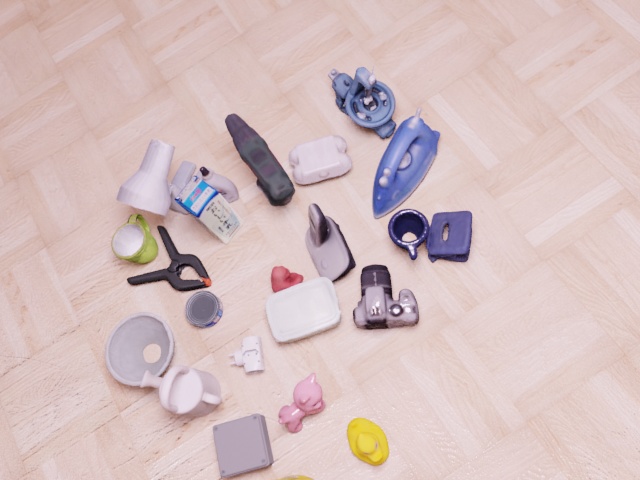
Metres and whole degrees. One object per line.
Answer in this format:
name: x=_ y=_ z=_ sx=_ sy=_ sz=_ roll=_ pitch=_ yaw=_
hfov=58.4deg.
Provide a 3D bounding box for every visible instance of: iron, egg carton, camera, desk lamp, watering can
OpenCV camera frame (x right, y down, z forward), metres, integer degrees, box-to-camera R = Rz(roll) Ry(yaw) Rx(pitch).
iron: x=0.185 y=-0.182 z=1.338 sx=0.118 sy=0.142 sz=0.258 roll=25 pitch=77 yaw=18
egg carton: x=0.000 y=-0.196 z=1.416 sx=0.150 sy=0.069 sz=0.107 roll=-17 pitch=68 yaw=4
camera: x=0.141 y=0.121 z=1.260 sx=0.143 sy=0.101 sz=0.137 roll=-6 pitch=70 yaw=9
desk lamp: x=-0.376 y=-0.138 z=1.388 sx=0.117 sy=0.214 sz=0.203 roll=19 pitch=75 yaw=17
watering can: x=-0.298 y=0.321 z=1.220 sx=0.172 sy=0.194 sz=0.101 roll=-9 pitch=69 yaw=7

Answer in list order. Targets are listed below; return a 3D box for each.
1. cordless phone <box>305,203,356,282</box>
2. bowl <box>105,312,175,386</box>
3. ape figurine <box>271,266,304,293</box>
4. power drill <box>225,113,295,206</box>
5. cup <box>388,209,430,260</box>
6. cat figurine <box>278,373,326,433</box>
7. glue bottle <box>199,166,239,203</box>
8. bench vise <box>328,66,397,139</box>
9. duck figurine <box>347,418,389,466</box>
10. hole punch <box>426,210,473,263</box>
cordless phone: x=0.012 y=0.005 z=1.280 sx=0.094 sy=0.185 sz=0.147 roll=-28 pitch=68 yaw=0
bowl: x=-0.405 y=0.256 z=1.328 sx=0.167 sy=0.075 sz=0.167 roll=-3 pitch=70 yaw=9
ape figurine: x=-0.084 y=0.087 z=1.319 sx=0.076 sy=0.092 sz=0.077 roll=-40 pitch=68 yaw=-5
power drill: x=-0.133 y=-0.172 z=1.357 sx=0.075 sy=0.209 sz=0.229 roll=-37 pitch=68 yaw=-3
cup: x=0.204 y=-0.001 z=1.295 sx=0.091 sy=0.095 sz=0.117 roll=-11 pitch=69 yaw=7
cat figurine: x=-0.039 y=0.343 z=1.205 sx=0.128 sy=0.118 sz=0.067 roll=-43 pitch=69 yaw=-6
glue bottle: x=-0.256 y=-0.135 z=1.386 sx=0.078 sy=0.173 sz=0.037 roll=-21 pitch=68 yaw=3
bench vise: x=0.087 y=-0.350 z=1.374 sx=0.207 sy=0.220 sz=0.121 roll=26 pitch=77 yaw=18
duck figurine: x=0.095 y=0.412 z=1.173 sx=0.077 sy=0.086 sz=0.104 roll=-38 pitch=68 yaw=-4
hole punch: x=0.290 y=-0.009 z=1.284 sx=0.101 sy=0.091 sz=0.109 roll=6 pitch=72 yaw=13
